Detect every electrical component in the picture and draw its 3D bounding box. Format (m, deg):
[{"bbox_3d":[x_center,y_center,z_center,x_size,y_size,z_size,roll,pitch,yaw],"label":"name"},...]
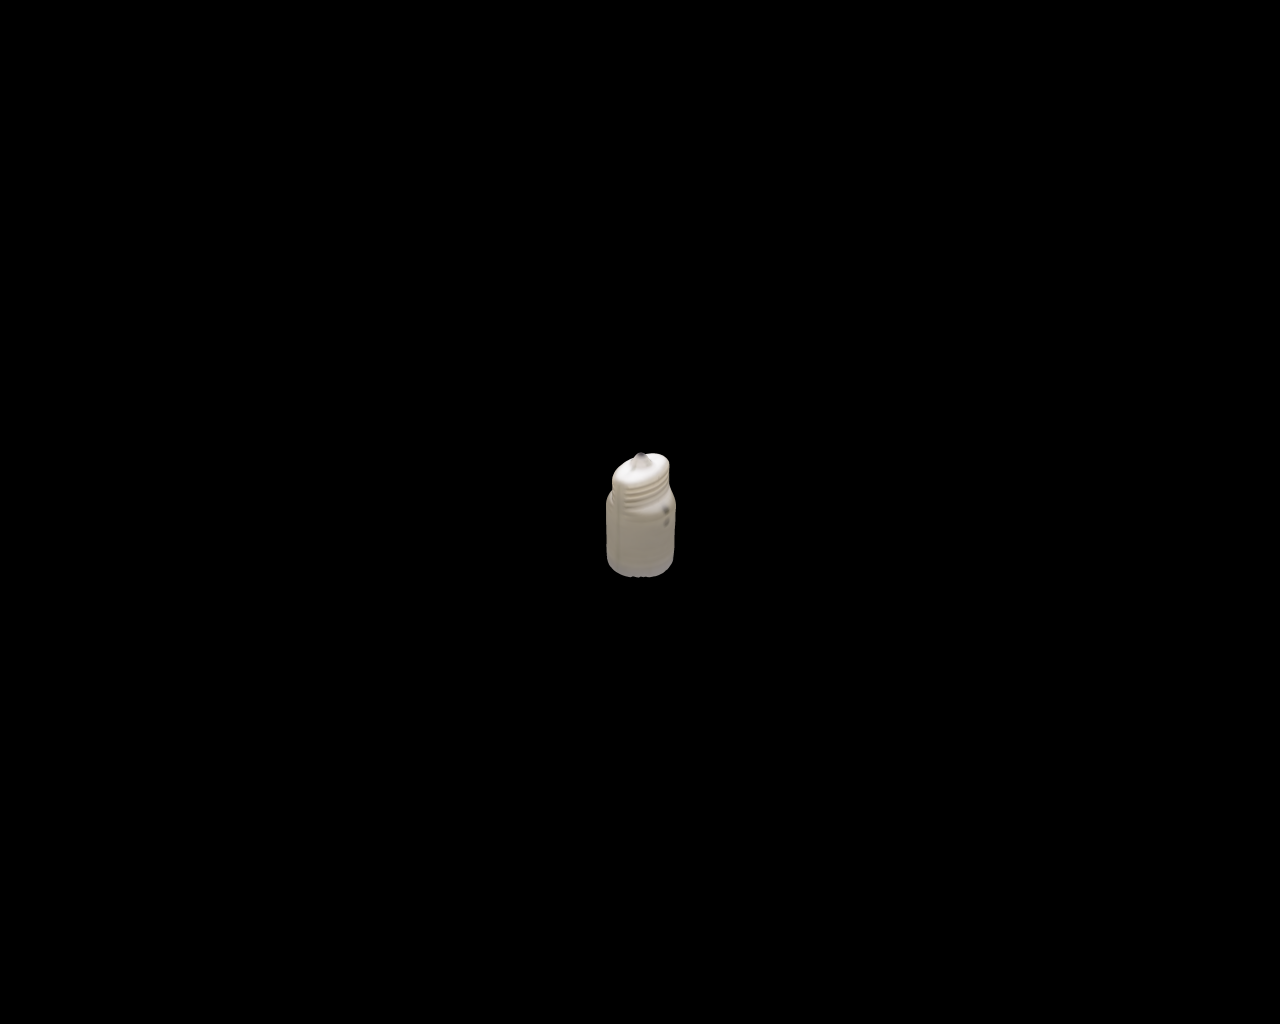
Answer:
[{"bbox_3d":[0.001,-0.003,0.650,0.043,0.080,0.043,0,34,0],"label":"electrical component"}]
